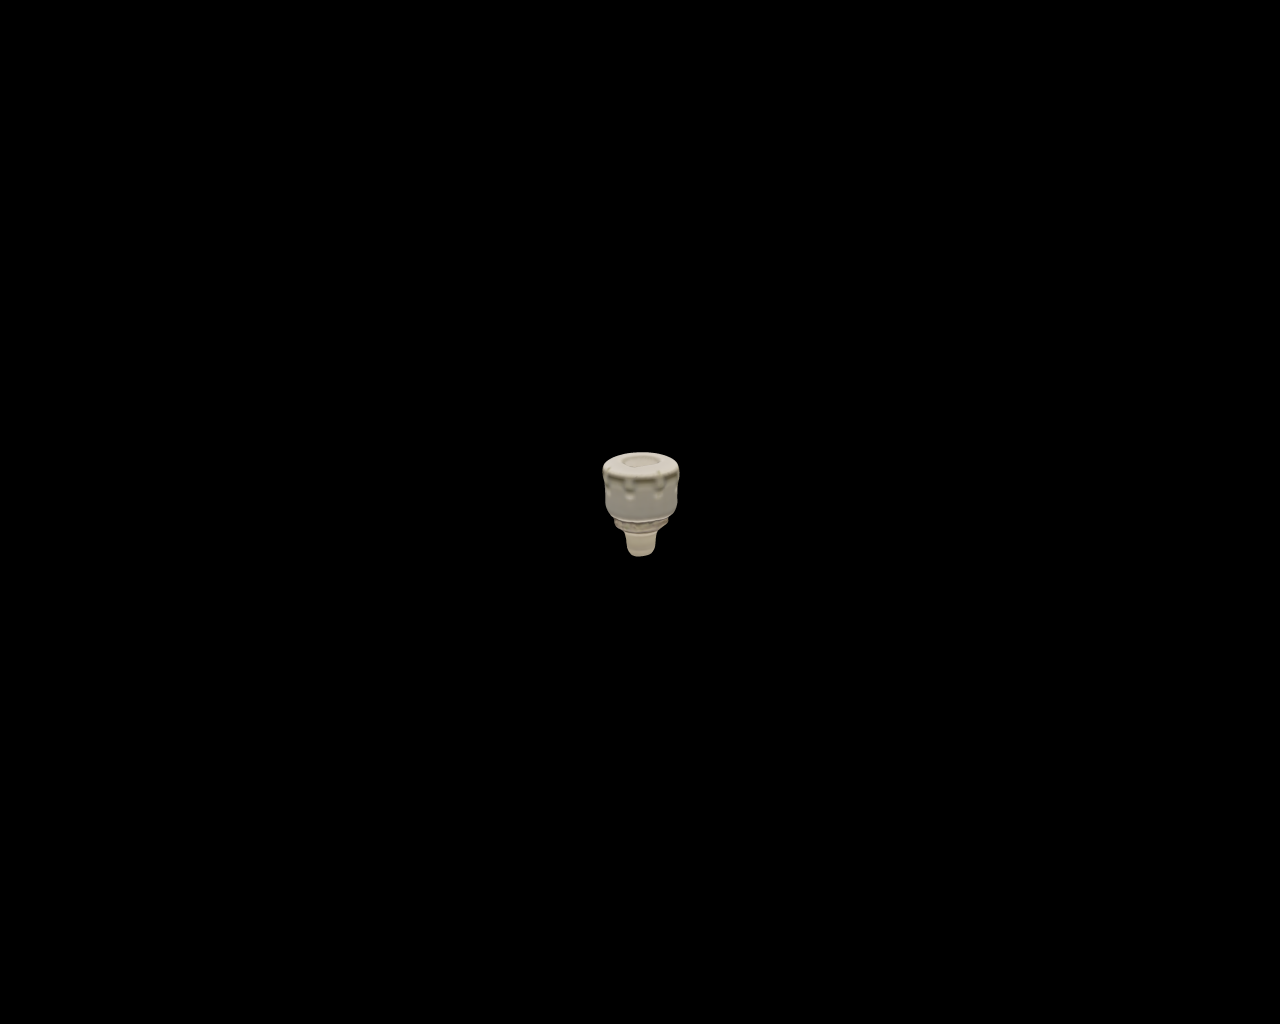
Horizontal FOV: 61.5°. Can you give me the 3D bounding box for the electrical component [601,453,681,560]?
[{"bbox_3d":[0.001,-0.003,0.650,0.048,0.062,0.048,0,18,0],"label":"electrical component"}]
